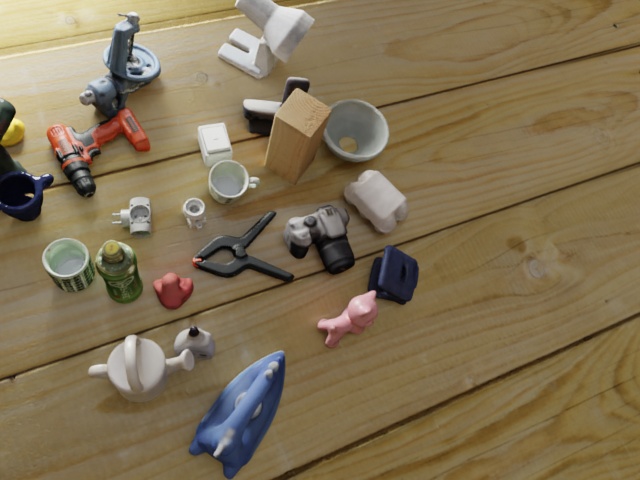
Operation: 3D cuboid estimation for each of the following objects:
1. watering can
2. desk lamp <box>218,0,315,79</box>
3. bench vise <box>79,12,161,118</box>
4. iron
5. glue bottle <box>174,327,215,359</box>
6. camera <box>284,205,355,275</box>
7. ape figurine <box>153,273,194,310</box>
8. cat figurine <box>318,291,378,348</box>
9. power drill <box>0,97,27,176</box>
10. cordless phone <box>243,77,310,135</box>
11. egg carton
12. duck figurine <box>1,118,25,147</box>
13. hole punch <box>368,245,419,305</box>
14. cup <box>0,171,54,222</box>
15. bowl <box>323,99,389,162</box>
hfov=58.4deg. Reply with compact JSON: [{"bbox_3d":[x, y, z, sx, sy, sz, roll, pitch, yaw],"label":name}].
[{"bbox_3d":[-0.318,0.224,1.022,0.173,0.194,0.101,-25,75,-21],"label":"watering can"},{"bbox_3d":[-0.128,-0.481,1.346,0.203,0.213,0.118,27,65,0],"label":"desk lamp"},{"bbox_3d":[-0.422,-0.369,1.230,0.121,0.219,0.207,22,65,-3],"label":"bench vise"},{"bbox_3d":[-0.130,0.301,1.062,0.118,0.141,0.259,32,65,2],"label":"iron"},{"bbox_3d":[-0.233,0.187,1.068,0.078,0.173,0.037,10,66,-8],"label":"glue bottle"},{"bbox_3d":[0.011,0.004,1.239,0.143,0.100,0.136,-17,73,-19],"label":"camera"},{"bbox_3d":[-0.293,0.094,1.138,0.078,0.092,0.076,17,65,-5],"label":"ape figurine"},{"bbox_3d":[0.067,0.160,1.178,0.128,0.117,0.067,-27,76,-21],"label":"cat figurine"},{"bbox_3d":[-0.637,-0.147,1.096,0.075,0.208,0.229,12,66,-7],"label":"power drill"},{"bbox_3d":[-0.098,-0.321,1.303,0.148,0.185,0.094,1,68,-12],"label":"cordless phone"},{"bbox_3d":[0.131,-0.089,1.322,0.150,0.069,0.107,45,66,7],"label":"egg carton"},{"bbox_3d":[-0.679,-0.245,1.194,0.105,0.086,0.077,1,68,-12],"label":"duck figurine"},{"bbox_3d":[0.168,0.076,1.250,0.101,0.091,0.109,16,65,-6],"label":"hole punch"},{"bbox_3d":[-0.582,-0.085,1.145,0.118,0.095,0.091,-36,79,-23],"label":"cup"},{"bbox_3d":[0.078,-0.249,1.374,0.167,0.074,0.167,5,67,-11],"label":"bowl"}]
